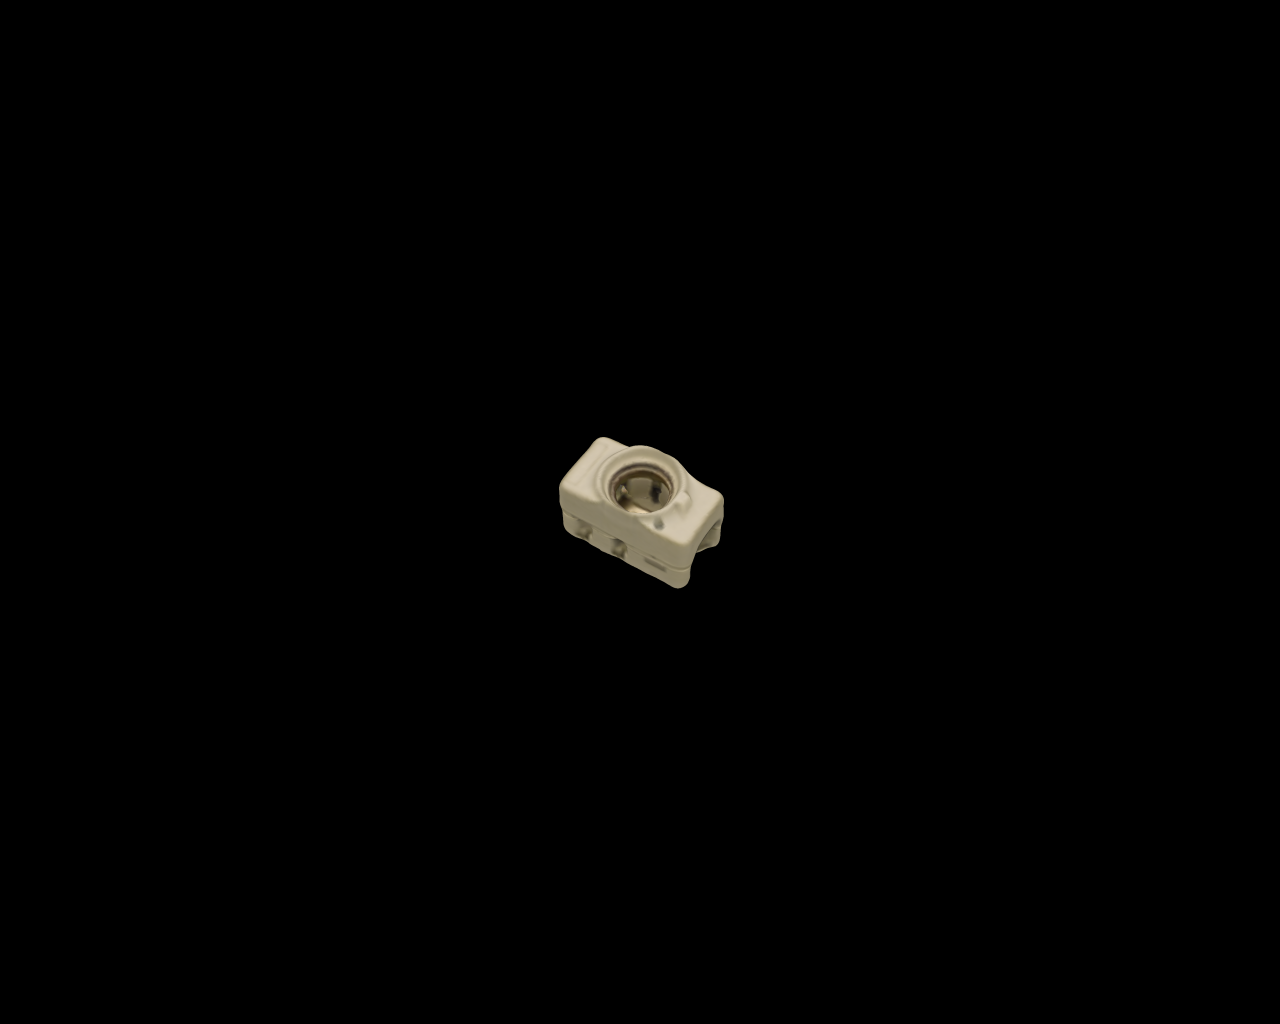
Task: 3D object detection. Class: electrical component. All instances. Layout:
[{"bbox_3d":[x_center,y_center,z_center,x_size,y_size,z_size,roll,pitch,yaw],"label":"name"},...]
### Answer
[{"bbox_3d":[0.001,-0.003,0.650,0.089,0.050,0.055,27,-33,19],"label":"electrical component"}]
